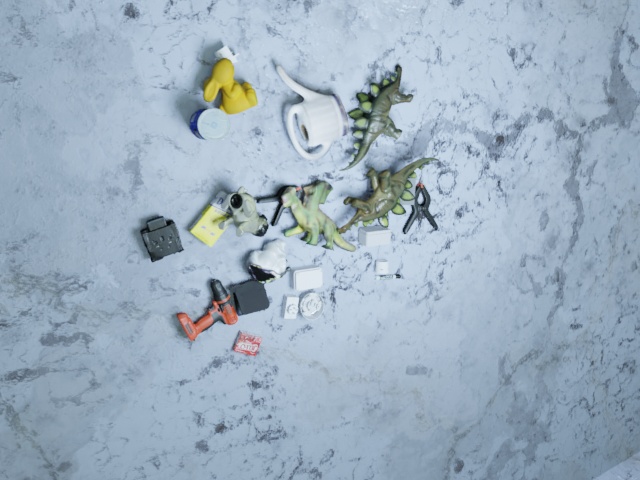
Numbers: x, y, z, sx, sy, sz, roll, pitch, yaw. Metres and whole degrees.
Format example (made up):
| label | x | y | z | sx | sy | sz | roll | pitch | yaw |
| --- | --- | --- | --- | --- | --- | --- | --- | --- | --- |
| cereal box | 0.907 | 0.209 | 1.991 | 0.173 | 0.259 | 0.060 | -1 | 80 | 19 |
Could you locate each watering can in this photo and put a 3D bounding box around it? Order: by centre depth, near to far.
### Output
| label | x | y | z | sx | sy | sz | roll | pitch | yaw |
| --- | --- | --- | --- | --- | --- | --- | --- | --- | --- |
| watering can | -0.021 | -0.454 | 1.793 | 0.226 | 0.343 | 0.105 | -22 | 18 | -21 |

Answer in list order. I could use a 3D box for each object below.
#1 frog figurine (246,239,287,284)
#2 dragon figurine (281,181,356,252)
| label | x | y | z | sx | sy | sz | roll | pitch | yaw |
| --- | --- | --- | --- | --- | --- | --- | --- | --- | --- |
| frog figurine | -0.184 | 0.069 | 1.830 | 0.137 | 0.163 | 0.119 | 12 | -44 | 3 |
| dragon figurine | 0.006 | -0.095 | 1.886 | 0.409 | 0.243 | 0.122 | 11 | 0 | -43 |
